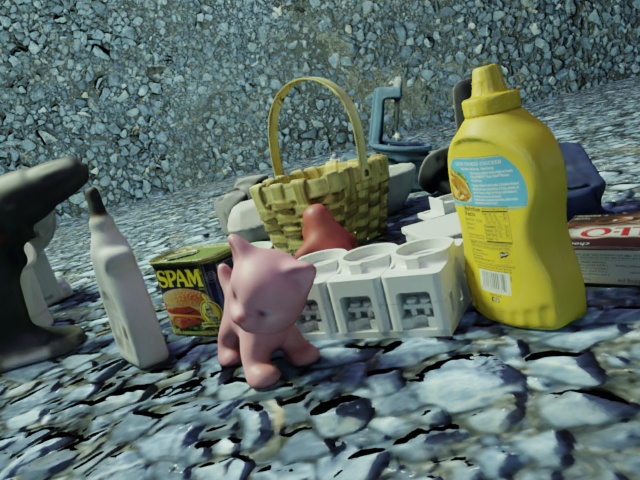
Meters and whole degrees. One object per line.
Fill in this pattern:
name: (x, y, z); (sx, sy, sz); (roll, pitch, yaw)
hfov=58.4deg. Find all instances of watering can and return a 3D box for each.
watering can: (-0.420, 0.037, 0.738); (0.172, 0.194, 0.101); (-11, 13, 14)

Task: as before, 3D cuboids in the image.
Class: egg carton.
egg carton: (-0.090, -0.042, 1.022); (0.150, 0.069, 0.107); (-15, 12, -4)

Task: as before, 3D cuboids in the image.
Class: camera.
camera: (-0.120, -0.079, 1.153); (0.136, 0.101, 0.143); (-6, 15, 34)

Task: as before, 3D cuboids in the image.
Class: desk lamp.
desk lamp: (-0.475, 0.007, 0.894); (0.118, 0.214, 0.202); (-21, 14, -30)

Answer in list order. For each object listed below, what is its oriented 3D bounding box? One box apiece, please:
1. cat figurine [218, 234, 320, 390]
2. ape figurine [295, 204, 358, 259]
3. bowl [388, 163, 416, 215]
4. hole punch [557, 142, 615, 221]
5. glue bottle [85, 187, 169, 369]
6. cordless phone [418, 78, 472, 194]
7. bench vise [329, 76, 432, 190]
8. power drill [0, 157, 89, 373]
cat figurine: (-0.049, 0.047, 0.455); (0.067, 0.118, 0.127); (-21, 14, -29)
ape figurine: (0.006, 0.002, 0.658); (0.078, 0.092, 0.076); (-16, 12, -10)
bowl: (0.084, -0.074, 0.960); (0.167, 0.075, 0.167); (-13, 12, 3)
hole punch: (0.264, -0.061, 0.656); (0.108, 0.091, 0.101); (-12, 12, 10)
glue bottle: (-0.191, 0.034, 0.545); (0.037, 0.173, 0.077); (-22, 14, -31)
cordless phone: (0.236, -0.181, 1.007); (0.148, 0.185, 0.094); (-18, 13, -20)
bench vise: (0.114, -0.187, 1.092); (0.207, 0.220, 0.121); (-15, 12, -3)
power drill: (-0.345, 0.032, 0.642); (0.229, 0.208, 0.075); (-15, 12, -6)
